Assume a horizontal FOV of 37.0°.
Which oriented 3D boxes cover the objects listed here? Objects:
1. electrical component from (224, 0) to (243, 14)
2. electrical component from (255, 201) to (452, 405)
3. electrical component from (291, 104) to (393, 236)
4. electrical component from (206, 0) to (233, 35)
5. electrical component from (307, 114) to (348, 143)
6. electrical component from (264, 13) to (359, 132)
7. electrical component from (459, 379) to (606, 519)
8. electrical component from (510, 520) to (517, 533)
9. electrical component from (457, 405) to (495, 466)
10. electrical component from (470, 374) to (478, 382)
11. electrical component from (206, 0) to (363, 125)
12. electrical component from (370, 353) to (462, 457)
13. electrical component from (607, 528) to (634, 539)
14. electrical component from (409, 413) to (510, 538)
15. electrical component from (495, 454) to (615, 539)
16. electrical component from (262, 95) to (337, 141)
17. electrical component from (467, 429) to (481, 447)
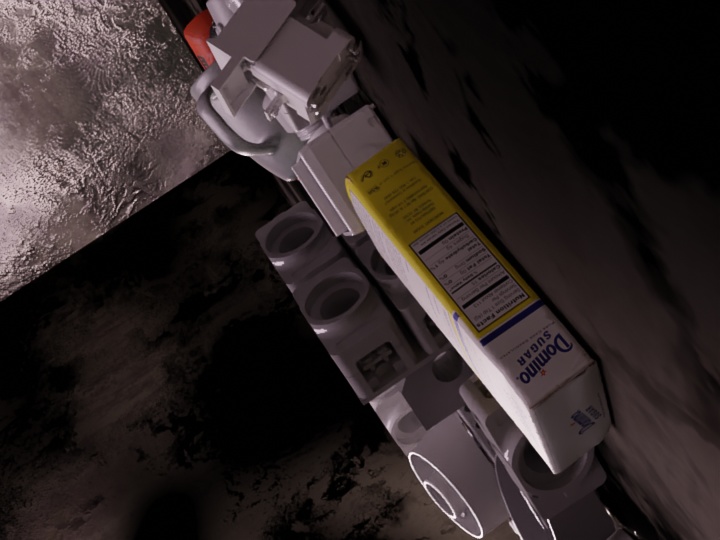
[{"bbox_3d":[-0.060,-0.164,0.689,0.061,0.035,0.035,54,177,3],"label":"electrical component"},{"bbox_3d":[0.000,0.000,0.802,0.060,0.105,0.186,58,176,-37],"label":"electrical component"},{"bbox_3d":[-0.005,-0.058,0.678,0.061,0.061,0.096,56,177,-4],"label":"electrical component"},{"bbox_3d":[-0.088,-0.193,0.749,0.062,0.048,0.048,64,176,-9],"label":"electrical component"},{"bbox_3d":[-0.009,-0.079,0.751,0.046,0.040,0.040,50,176,11],"label":"electrical component"},{"bbox_3d":[-0.034,-0.116,0.661,0.065,0.047,0.076,54,177,34],"label":"electrical component"},{"bbox_3d":[0.110,0.105,0.677,0.089,0.050,0.055,58,177,-23],"label":"electrical component"},{"bbox_3d":[0.153,0.199,0.900,0.035,0.061,0.035,56,177,4],"label":"electrical component"},{"bbox_3d":[0.123,0.139,0.885,0.083,0.047,0.075,54,177,35],"label":"electrical component"},{"bbox_3d":[0.104,0.097,0.761,0.055,0.045,0.045,57,177,-12],"label":"electrical component"},{"bbox_3d":[-0.037,-0.111,0.553,0.064,0.081,0.042,33,174,8],"label":"electrical component"},{"bbox_3d":[0.046,0.090,1.039,0.186,0.105,0.060,58,176,-40],"label":"electrical component"},{"bbox_3d":[0.195,0.248,0.772,0.108,0.060,0.108,56,177,4],"label":"electrical component"},{"bbox_3d":[0.089,0.169,0.890,0.099,0.064,0.099,46,163,19],"label":"electrical component"},{"bbox_3d":[0.138,0.167,0.782,0.099,0.064,0.099,56,177,4],"label":"electrical component"},{"bbox_3d":[-0.037,-0.113,0.780,0.062,0.048,0.048,51,179,-21],"label":"electrical component"},{"bbox_3d":[0.110,0.120,0.939,0.062,0.048,0.048,65,174,-22],"label":"electrical component"}]
